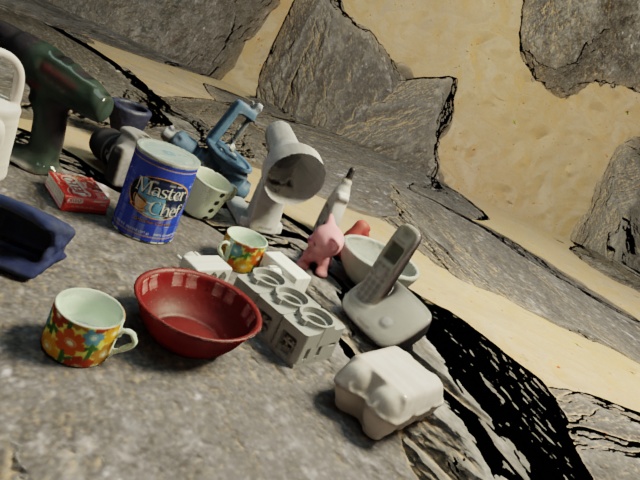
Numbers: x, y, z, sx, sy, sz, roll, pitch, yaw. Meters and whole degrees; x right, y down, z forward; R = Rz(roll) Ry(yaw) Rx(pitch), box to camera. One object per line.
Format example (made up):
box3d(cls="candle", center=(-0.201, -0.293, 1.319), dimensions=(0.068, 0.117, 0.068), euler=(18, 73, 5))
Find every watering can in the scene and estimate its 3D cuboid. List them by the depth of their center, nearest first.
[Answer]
box3d(cls="watering can", center=(-0.506, -0.196, 0.850), dimensions=(0.172, 0.194, 0.101), euler=(29, 19, 14))

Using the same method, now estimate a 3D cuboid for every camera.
box3d(cls="camera", center=(-0.367, -0.173, 1.113), dimensions=(0.136, 0.101, 0.144), euler=(33, 20, 25))

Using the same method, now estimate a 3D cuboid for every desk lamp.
box3d(cls="desk lamp", center=(-0.092, -0.119, 1.136), dimensions=(0.118, 0.213, 0.202), euler=(13, 21, -32))

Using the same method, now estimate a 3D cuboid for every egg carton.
box3d(cls="egg carton", center=(0.089, 0.193, 0.736), dimensions=(0.107, 0.069, 0.151), euler=(37, 21, 32))

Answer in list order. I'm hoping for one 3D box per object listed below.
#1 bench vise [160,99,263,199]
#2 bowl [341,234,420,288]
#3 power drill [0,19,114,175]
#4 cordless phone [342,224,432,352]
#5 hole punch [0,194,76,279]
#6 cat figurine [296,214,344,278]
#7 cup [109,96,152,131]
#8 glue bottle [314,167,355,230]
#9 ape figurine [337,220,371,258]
box3d(cls="bench vise", center=(-0.218, -0.205, 1.202), dimensions=(0.208, 0.220, 0.121), euler=(14, 21, -30))
box3d(cls="bowl", center=(0.106, 0.059, 1.120), dimensions=(0.167, 0.075, 0.167), euler=(22, 18, -7))
box3d(cls="power drill", center=(-0.470, -0.226, 0.956), dimensions=(0.229, 0.208, 0.075), euler=(24, 18, -2))
box3d(cls="cordless phone", center=(0.127, 0.076, 0.922), dimensions=(0.094, 0.185, 0.147), euler=(7, 25, -42))
box3d(cls="hole punch", center=(-0.366, -0.020, 0.704), dimensions=(0.108, 0.091, 0.101), euler=(24, 18, -4))
box3d(cls="cat figurine", center=(0.010, 0.004, 1.080), dimensions=(0.067, 0.118, 0.128), euler=(24, 18, -1))
box3d(cls="cup", center=(-0.443, -0.263, 1.274), dimensions=(0.117, 0.095, 0.092), euler=(26, 18, 3))
box3d(cls="glue bottle", center=(0.039, -0.082, 1.267), dimensions=(0.037, 0.173, 0.078), euler=(18, 19, -20))
box3d(cls="ape figurine", center=(0.078, 0.001, 1.218), dimensions=(0.076, 0.092, 0.077), euler=(18, 19, -19))
